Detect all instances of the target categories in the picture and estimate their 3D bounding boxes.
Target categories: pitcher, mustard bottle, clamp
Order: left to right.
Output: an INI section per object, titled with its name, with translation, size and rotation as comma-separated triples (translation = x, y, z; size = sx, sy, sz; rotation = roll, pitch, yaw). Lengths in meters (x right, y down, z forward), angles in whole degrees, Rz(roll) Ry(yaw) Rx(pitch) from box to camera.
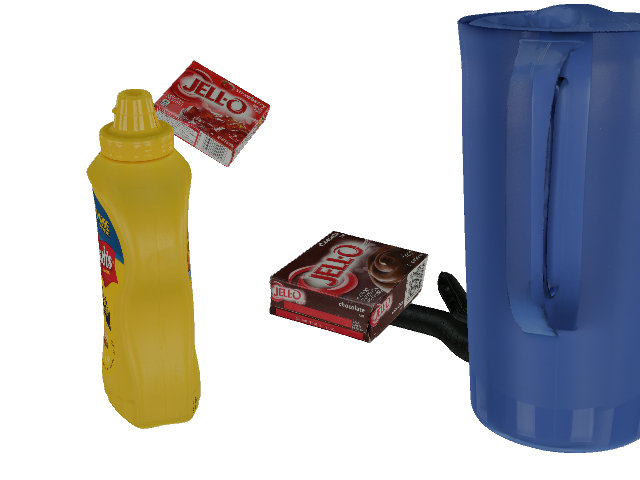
[mustard bottle]
translation = -0.103, 0.006, 0.621
size = 0.058, 0.192, 0.096
rotation = -6, 26, -16
[clamp]
translation = 0.143, 0.078, 1.046
size = 0.172, 0.039, 0.120
rotation = 26, 38, 31
[pitcher]
translation = 0.137, -0.006, 0.594
size = 0.149, 0.243, 0.145
rotation = -7, 17, -19

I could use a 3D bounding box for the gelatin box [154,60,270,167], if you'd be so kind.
[gelatin box]
translation = -0.104, -0.122, 1.013
size = 0.089, 0.073, 0.030
rotation = 32, -37, 3

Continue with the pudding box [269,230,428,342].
[pudding box]
translation = 0.024, 0.035, 0.857
size = 0.090, 0.039, 0.113
rotation = 15, 24, 23
